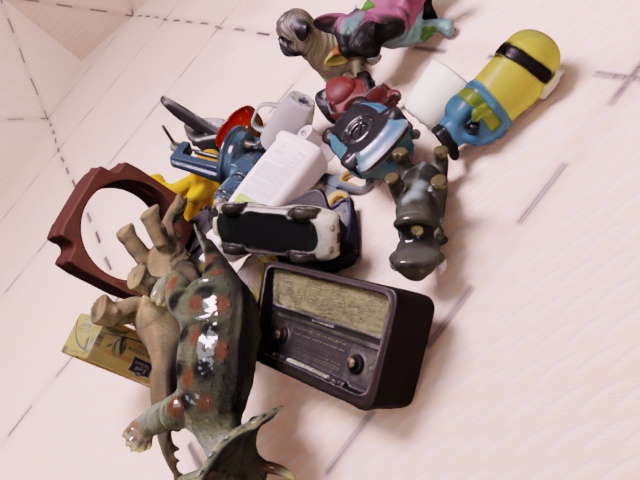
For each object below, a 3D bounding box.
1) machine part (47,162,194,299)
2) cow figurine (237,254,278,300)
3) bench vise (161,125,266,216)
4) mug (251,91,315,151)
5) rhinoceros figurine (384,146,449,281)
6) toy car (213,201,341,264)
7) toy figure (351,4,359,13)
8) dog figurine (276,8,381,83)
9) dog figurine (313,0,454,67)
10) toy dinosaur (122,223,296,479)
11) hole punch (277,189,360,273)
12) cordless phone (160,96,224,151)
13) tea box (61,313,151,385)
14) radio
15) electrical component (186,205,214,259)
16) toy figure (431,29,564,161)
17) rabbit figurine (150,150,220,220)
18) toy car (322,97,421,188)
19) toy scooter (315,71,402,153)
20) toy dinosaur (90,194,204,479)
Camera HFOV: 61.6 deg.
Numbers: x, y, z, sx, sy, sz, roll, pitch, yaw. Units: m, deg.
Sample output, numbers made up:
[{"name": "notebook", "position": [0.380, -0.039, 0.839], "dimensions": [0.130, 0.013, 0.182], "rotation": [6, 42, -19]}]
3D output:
[{"name": "machine part", "position": [-0.336, -0.013, 0.919], "dimensions": [0.087, 0.201, 0.201], "rotation": [-8, 55, 45]}, {"name": "cow figurine", "position": [-0.109, 0.092, 0.801], "dimensions": [0.098, 0.068, 0.167], "rotation": [-8, 50, 49]}, {"name": "bench vise", "position": [-0.181, -0.129, 0.985], "dimensions": [0.241, 0.128, 0.223], "rotation": [17, 60, 14]}, {"name": "mug", "position": [-0.060, -0.212, 0.949], "dimensions": [0.107, 0.109, 0.081], "rotation": [-57, 10, 38]}, {"name": "rhinoceros figurine", "position": [0.118, -0.035, 0.649], "dimensions": [0.073, 0.111, 0.190], "rotation": [1, 42, 14]}, {"name": "toy car", "position": [-0.064, -0.012, 0.728], "dimensions": [0.202, 0.056, 0.073], "rotation": [6, 102, 31]}, {"name": "toy figure", "position": [0.099, -0.419, 1.034], "dimensions": [0.064, 0.057, 0.155], "rotation": [-45, 32, -4]}, {"name": "dog figurine", "position": [0.009, -0.364, 0.968], "dimensions": [0.121, 0.190, 0.172], "rotation": [-28, 41, 27]}, {"name": "dog figurine", "position": [0.095, -0.366, 0.885], "dimensions": [0.219, 0.108, 0.192], "rotation": [-19, 43, -1]}, {"name": "toy dinosaur", "position": [-0.124, 0.130, 0.646], "dimensions": [0.192, 0.131, 0.405], "rotation": [-20, 62, 33]}, {"name": "hole punch", "position": [-0.002, -0.002, 0.773], "dimensions": [0.142, 0.092, 0.116], "rotation": [-23, 78, 28]}, {"name": "cordless phone", "position": [-0.282, -0.262, 1.185], "dimensions": [0.088, 0.184, 0.147], "rotation": [-51, 37, 8]}, {"name": "tea box", "position": [-0.295, 0.179, 0.835], "dimensions": [0.098, 0.169, 0.068], "rotation": [-2, 58, 43]}, {"name": "radio", "position": [0.014, 0.106, 0.632], "dimensions": [0.230, 0.073, 0.131], "rotation": [9, 86, 50]}, {"name": "electrical component", "position": [-0.223, 0.015, 0.995], "dimensions": [0.115, 0.058, 0.134], "rotation": [-43, 37, 13]}, {"name": "toy figure", "position": [0.222, -0.182, 0.679], "dimensions": [0.180, 0.089, 0.082], "rotation": [-38, 43, 13]}, {"name": "rabbit figurine", "position": [-0.258, -0.106, 1.082], "dimensions": [0.173, 0.121, 0.163], "rotation": [-47, 42, 2]}, {"name": "toy car", "position": [0.079, -0.132, 0.771], "dimensions": [0.109, 0.102, 0.162], "rotation": [-47, 34, 3]}, {"name": "toy scooter", "position": [0.066, -0.224, 0.887], "dimensions": [0.135, 0.075, 0.184], "rotation": [-34, 42, 21]}, {"name": "toy dinosaur", "position": [-0.222, 0.108, 0.795], "dimensions": [0.105, 0.198, 0.472], "rotation": [-28, 42, 25]}]
